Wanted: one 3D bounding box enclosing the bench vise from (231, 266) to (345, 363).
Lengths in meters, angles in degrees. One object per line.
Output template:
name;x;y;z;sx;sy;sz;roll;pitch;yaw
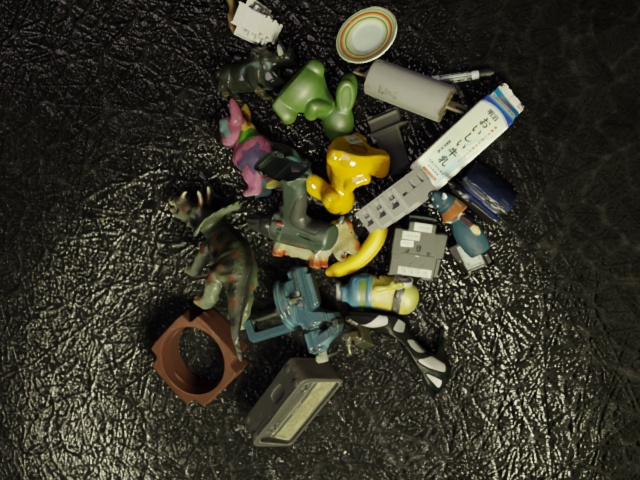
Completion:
bench vise;-0.071;0.183;1.210;0.241;0.129;0.223;-19;91;14

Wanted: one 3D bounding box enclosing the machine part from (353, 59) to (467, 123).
machine part;0.178;-0.301;1.082;0.243;0.079;0.079;26;105;13

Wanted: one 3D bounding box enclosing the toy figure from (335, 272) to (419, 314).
toy figure;0.124;0.116;1.170;0.180;0.082;0.089;-3;113;11

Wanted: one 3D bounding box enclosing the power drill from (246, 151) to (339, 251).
power drill;-0.076;-0.071;1.083;0.232;0.086;0.207;21;134;28

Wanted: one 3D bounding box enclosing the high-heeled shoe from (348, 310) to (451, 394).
high-heeled shoe;0.167;0.239;1.158;0.249;0.086;0.145;13;83;-4

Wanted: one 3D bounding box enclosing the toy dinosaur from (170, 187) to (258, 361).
toy dinosaur;-0.200;0.047;1.169;0.405;0.131;0.192;52;127;36

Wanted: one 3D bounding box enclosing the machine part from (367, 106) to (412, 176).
machine part;0.152;-0.205;1.132;0.084;0.039;0.138;-17;92;13

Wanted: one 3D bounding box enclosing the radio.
radio;-0.066;0.372;1.234;0.229;0.131;0.073;-55;46;16

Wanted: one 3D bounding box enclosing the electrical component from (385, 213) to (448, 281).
electrical component;0.204;0.013;1.127;0.115;0.058;0.134;9;103;-1

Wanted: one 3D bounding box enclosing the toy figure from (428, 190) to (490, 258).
toy figure;0.274;-0.037;1.062;0.064;0.058;0.154;-36;86;36

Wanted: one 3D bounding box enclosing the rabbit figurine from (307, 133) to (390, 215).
rabbit figurine;0.051;-0.118;1.121;0.122;0.162;0.173;39;135;23

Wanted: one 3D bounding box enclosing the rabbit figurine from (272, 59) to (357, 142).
rabbit figurine;0.012;-0.287;1.132;0.170;0.121;0.159;42;117;-17

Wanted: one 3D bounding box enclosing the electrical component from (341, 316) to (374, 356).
electrical component;0.083;0.214;1.192;0.045;0.102;0.078;-27;64;18

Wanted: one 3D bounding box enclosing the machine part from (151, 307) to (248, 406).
machine part;-0.294;0.282;1.318;0.201;0.087;0.201;46;108;7

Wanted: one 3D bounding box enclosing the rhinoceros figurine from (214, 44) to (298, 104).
rhinoceros figurine;-0.138;-0.366;1.179;0.190;0.073;0.112;-10;85;20

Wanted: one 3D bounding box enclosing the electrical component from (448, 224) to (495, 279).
electrical component;0.305;0.014;1.114;0.075;0.048;0.119;-30;85;18

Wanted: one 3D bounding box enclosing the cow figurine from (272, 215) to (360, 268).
cow figurine;-0.002;-0.004;1.183;0.195;0.085;0.127;14;99;24

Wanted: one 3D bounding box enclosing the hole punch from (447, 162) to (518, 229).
hole punch;0.327;-0.093;1.060;0.142;0.116;0.092;42;100;6

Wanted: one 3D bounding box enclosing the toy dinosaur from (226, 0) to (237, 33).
toy dinosaur;-0.260;-0.655;1.093;0.105;0.198;0.470;-19;103;10

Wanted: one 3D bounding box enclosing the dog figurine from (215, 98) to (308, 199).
dog figurine;-0.131;-0.208;1.182;0.192;0.108;0.219;-15;91;19
